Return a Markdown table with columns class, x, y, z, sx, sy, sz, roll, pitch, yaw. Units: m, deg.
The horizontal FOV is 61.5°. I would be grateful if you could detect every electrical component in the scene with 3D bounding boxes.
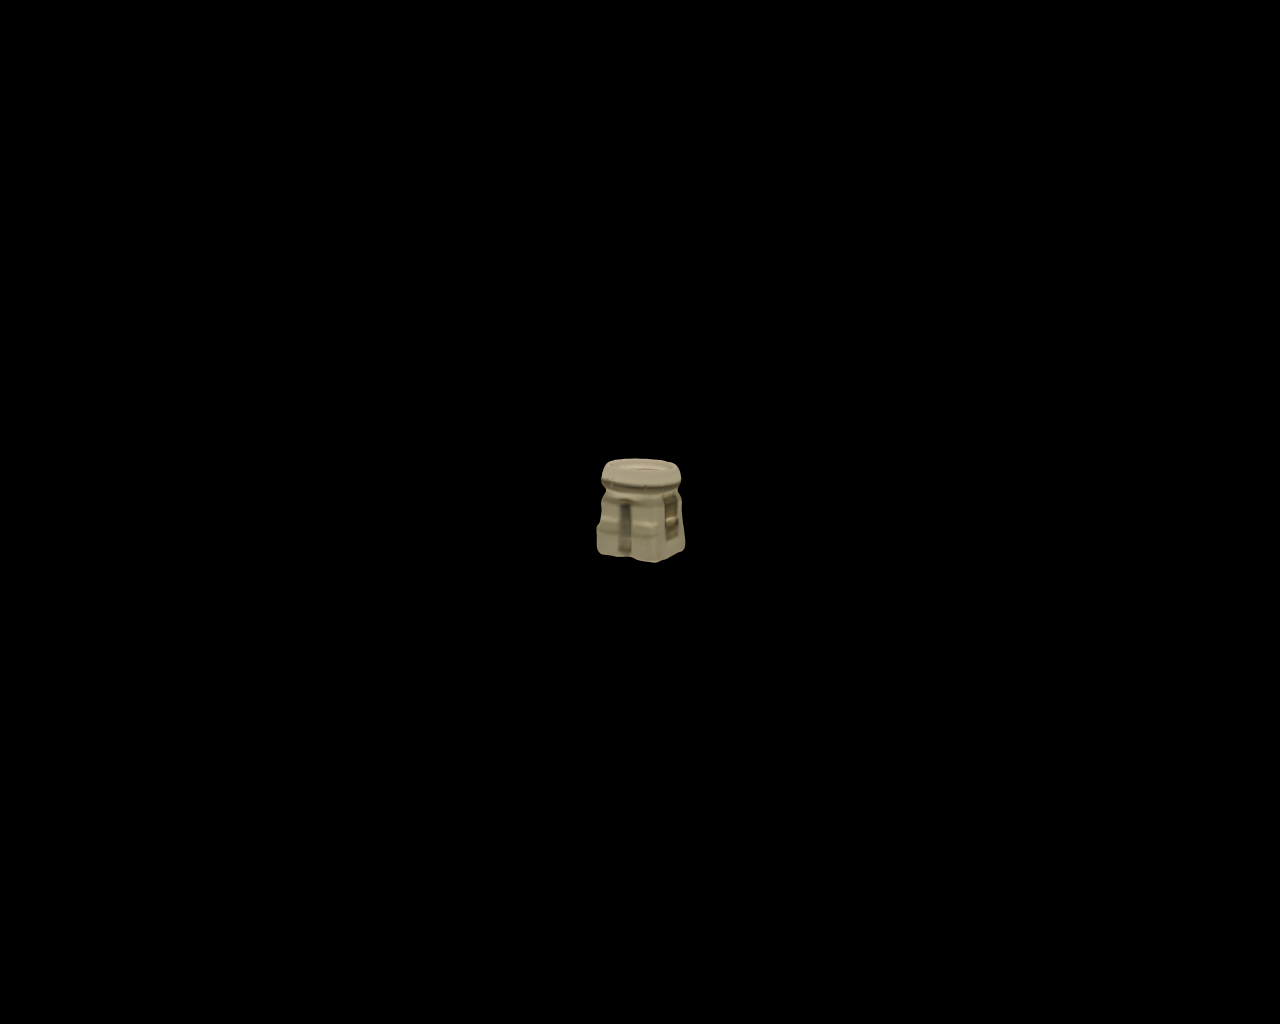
| class | x | y | z | sx | sy | sz | roll | pitch | yaw |
| --- | --- | --- | --- | --- | --- | --- | --- | --- | --- |
| electrical component | 0.001 | -0.003 | 0.650 | 0.066 | 0.055 | 0.048 | 8 | 15 | 30 |
